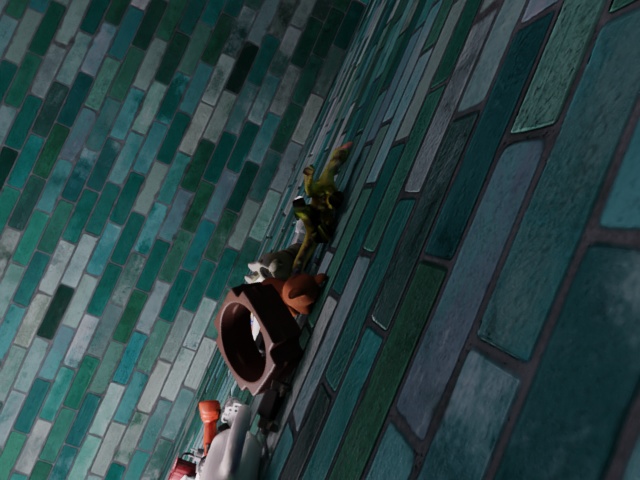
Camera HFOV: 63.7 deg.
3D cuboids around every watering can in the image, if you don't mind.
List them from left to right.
[{"bbox_3d":[-0.176,0.467,0.998,0.230,0.104,0.339,-78,2,-47],"label":"watering can"}]

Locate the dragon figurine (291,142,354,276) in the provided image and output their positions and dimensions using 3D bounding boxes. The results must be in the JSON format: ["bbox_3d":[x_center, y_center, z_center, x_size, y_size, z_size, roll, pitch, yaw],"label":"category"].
[{"bbox_3d":[0.004,-0.068,1.357,0.244,0.122,0.408,-21,-50,-79],"label":"dragon figurine"}]
